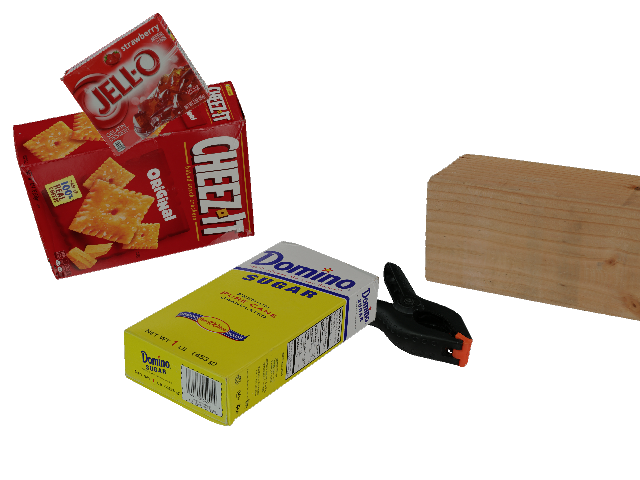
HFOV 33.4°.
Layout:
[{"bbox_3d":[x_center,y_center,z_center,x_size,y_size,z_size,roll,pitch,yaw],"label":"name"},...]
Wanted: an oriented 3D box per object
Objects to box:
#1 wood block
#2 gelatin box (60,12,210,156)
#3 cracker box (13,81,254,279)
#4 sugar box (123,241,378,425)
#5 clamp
[{"bbox_3d":[0.196,-0.005,0.851,0.206,0.090,0.090,10,23,27],"label":"wood block"},{"bbox_3d":[-0.140,-0.118,0.813,0.089,0.073,0.030,-31,19,6],"label":"gelatin box"},{"bbox_3d":[-0.178,-0.055,1.055,0.213,0.072,0.164,-13,-41,-10],"label":"cracker box"},{"bbox_3d":[-0.044,0.059,0.755,0.093,0.048,0.175,21,35,29],"label":"sugar box"},{"bbox_3d":[0.087,0.070,1.064,0.172,0.039,0.120,27,39,31],"label":"clamp"}]
